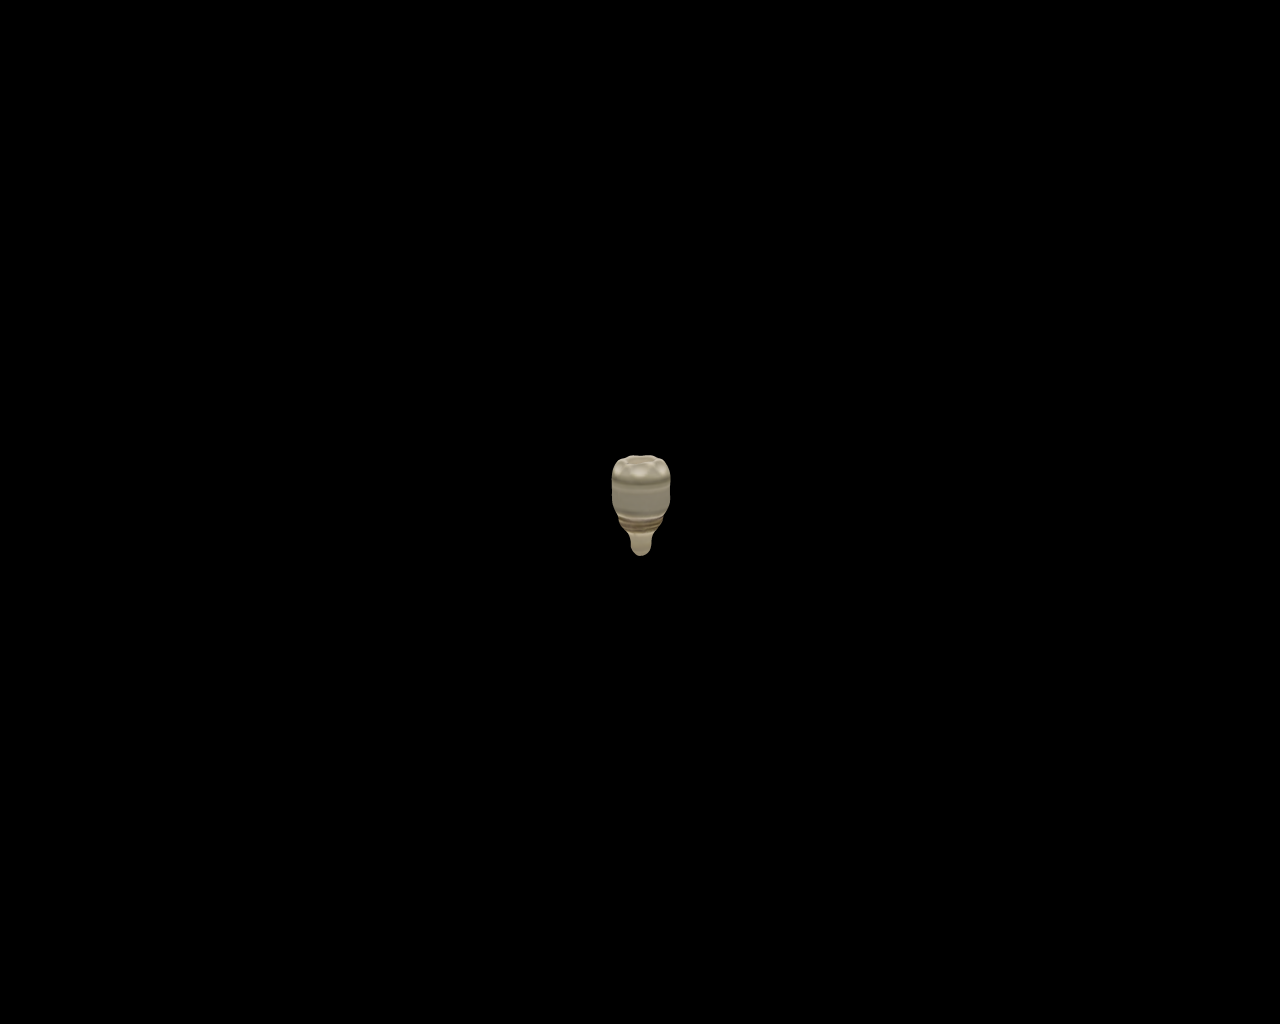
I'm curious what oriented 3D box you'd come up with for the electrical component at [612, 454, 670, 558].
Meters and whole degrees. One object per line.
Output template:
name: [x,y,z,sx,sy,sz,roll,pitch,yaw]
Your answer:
electrical component: [0.001,-0.003,0.650,0.035,0.061,0.035,0,15,0]
